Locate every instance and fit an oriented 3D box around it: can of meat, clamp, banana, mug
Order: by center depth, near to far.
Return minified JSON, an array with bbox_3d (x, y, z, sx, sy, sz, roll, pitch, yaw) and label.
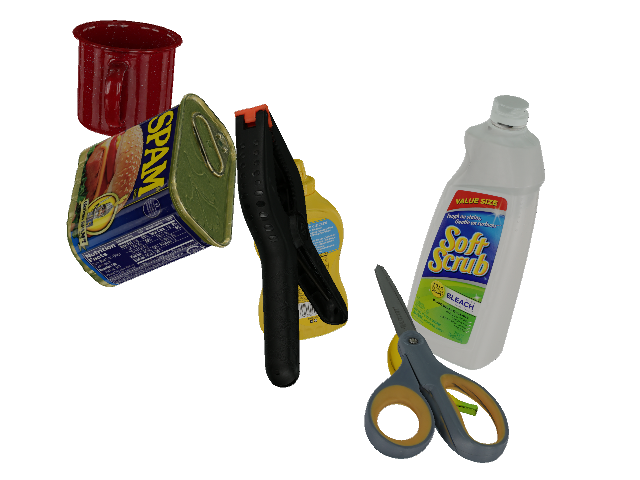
[{"bbox_3d":[-0.102,-0.029,0.646,0.084,0.102,0.057,-22,-47,21],"label":"can of meat"},{"bbox_3d":[-0.026,-0.003,0.850,0.036,0.210,0.164,-11,3,18],"label":"clamp"},{"bbox_3d":[-0.169,-0.135,0.920,0.093,0.081,0.117,5,25,-5],"label":"mug"},{"bbox_3d":[0.113,0.153,1.241,0.069,0.037,0.198,9,22,-21],"label":"banana"}]

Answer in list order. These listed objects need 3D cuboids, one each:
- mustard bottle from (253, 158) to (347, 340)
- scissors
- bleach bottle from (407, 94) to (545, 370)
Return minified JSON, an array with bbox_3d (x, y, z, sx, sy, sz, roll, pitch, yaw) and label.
[{"bbox_3d":[-0.022,0.008,1.131,0.096,0.192,0.058,-10,22,-18],"label":"mustard bottle"},{"bbox_3d":[0.048,0.079,0.706,0.096,0.016,0.202,-12,36,-24],"label":"scissors"},{"bbox_3d":[0.138,-0.011,0.952,0.103,0.251,0.067,28,36,31],"label":"bleach bottle"}]
